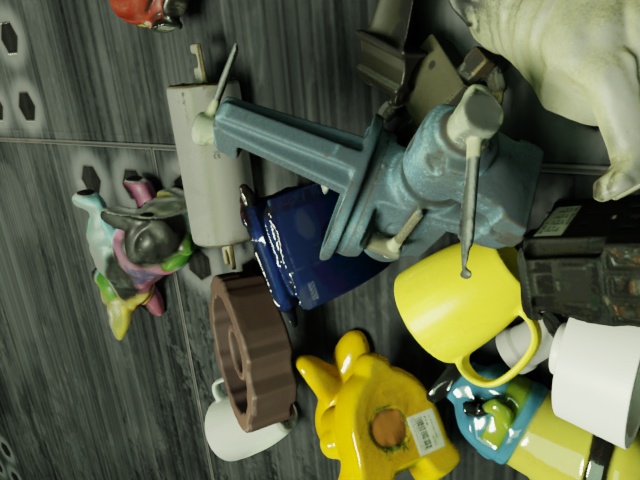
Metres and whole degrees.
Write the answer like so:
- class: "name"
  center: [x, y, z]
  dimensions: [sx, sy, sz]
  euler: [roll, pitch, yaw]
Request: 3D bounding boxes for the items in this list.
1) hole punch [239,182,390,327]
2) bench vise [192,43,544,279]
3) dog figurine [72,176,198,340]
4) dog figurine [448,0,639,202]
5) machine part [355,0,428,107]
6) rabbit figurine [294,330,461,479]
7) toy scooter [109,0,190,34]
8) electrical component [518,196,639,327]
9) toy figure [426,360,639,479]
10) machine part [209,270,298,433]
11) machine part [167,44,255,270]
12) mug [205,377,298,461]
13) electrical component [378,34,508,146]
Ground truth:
- class: "hole punch"
  center: [-0.001, -0.002, 0.509]
  dimensions: [0.092, 0.116, 0.142]
  euler: [-11, 103, 31]
- class: "bench vise"
  center: [0.021, -0.051, 0.387]
  dimensions: [0.241, 0.223, 0.129]
  euler: [21, 82, -1]
- class: "dog figurine"
  center: [-0.228, 0.036, 0.698]
  dimensions: [0.192, 0.108, 0.219]
  euler: [20, 124, 26]
- class: "dog figurine"
  center: [0.186, -0.138, 0.317]
  dimensions: [0.172, 0.121, 0.190]
  euler: [-31, 77, 22]
- class: "machine part"
  center: [0.062, -0.181, 0.412]
  dimensions: [0.084, 0.039, 0.138]
  euler: [-119, 36, -50]
- class: "rabbit figurine"
  center: [0.033, 0.184, 0.556]
  dimensions: [0.162, 0.122, 0.173]
  euler: [61, 158, 12]
- class: "toy scooter"
  center: [-0.142, -0.274, 0.518]
  dimensions: [0.135, 0.075, 0.183]
  euler: [47, 126, 18]
- class: "electrical component"
  center: [0.211, 0.010, 0.351]
  dimensions: [0.134, 0.115, 0.058]
  euler: [0, 111, 39]
- class: "toy figure"
  center: [0.185, 0.161, 0.456]
  dimensions: [0.180, 0.082, 0.089]
  euler: [33, 130, 26]
- class: "machine part"
  center: [-0.078, 0.122, 0.605]
  dimensions: [0.179, 0.056, 0.179]
  euler: [168, 90, -68]
- class: "machine part"
  center: [-0.112, -0.082, 0.577]
  dimensions: [0.079, 0.079, 0.243]
  euler: [9, 113, 34]
- class: "mug"
  center: [-0.087, 0.220, 0.691]
  dimensions: [0.107, 0.081, 0.109]
  euler: [-24, 87, 29]
- class: "electrical component"
  center: [0.099, -0.114, 0.431]
  dimensions: [0.102, 0.045, 0.078]
  euler: [-52, 47, 36]
